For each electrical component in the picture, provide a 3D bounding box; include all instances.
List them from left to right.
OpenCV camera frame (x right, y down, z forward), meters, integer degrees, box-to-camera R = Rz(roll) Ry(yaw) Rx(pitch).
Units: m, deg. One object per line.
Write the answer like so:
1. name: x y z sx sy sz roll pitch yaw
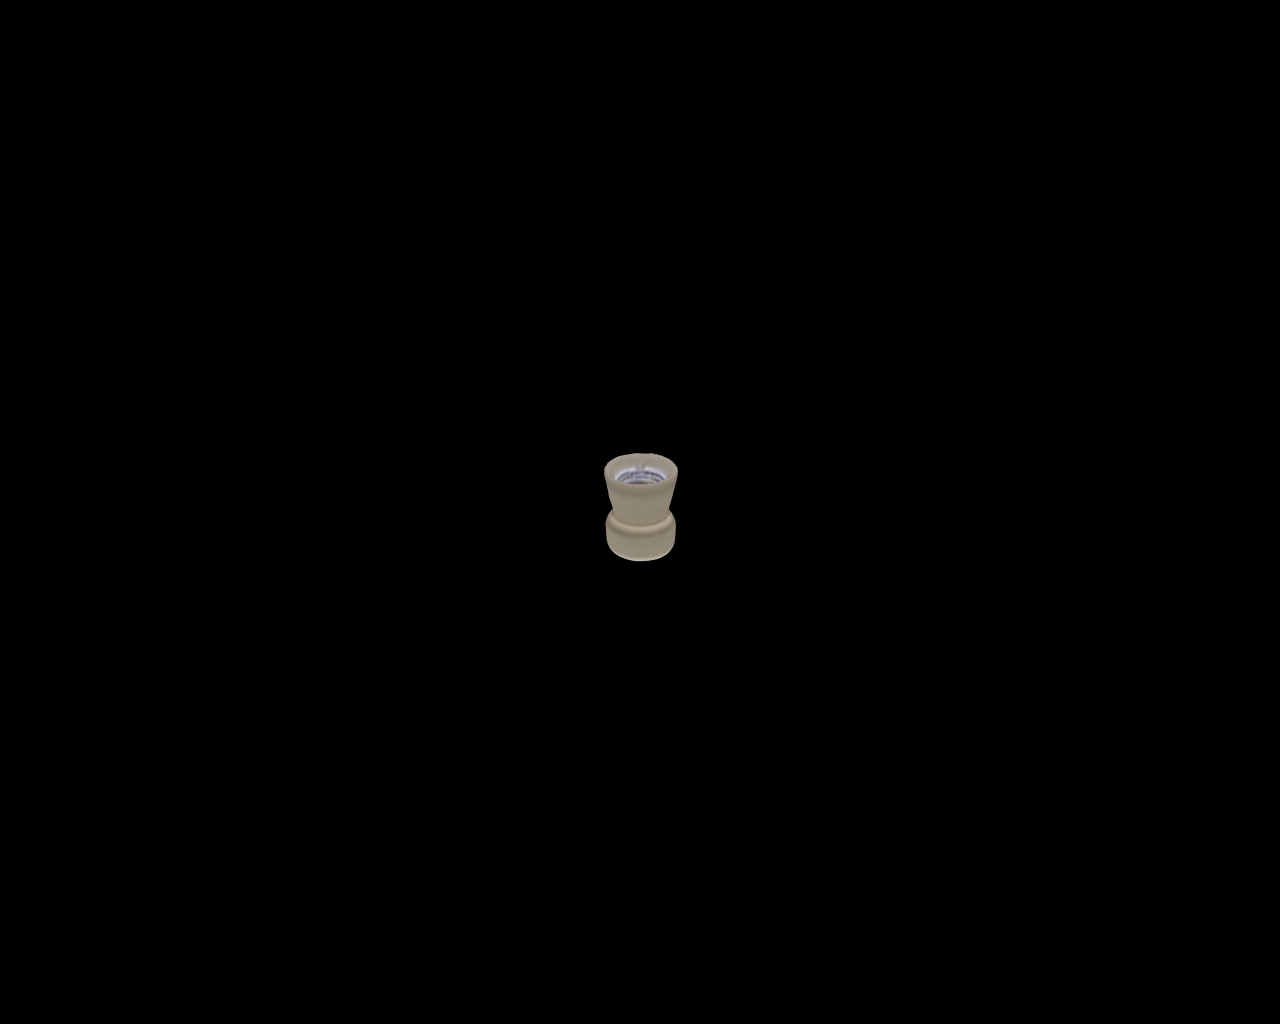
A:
1. electrical component: 0.001 -0.003 0.650 0.045 0.055 0.045 0 29 0
